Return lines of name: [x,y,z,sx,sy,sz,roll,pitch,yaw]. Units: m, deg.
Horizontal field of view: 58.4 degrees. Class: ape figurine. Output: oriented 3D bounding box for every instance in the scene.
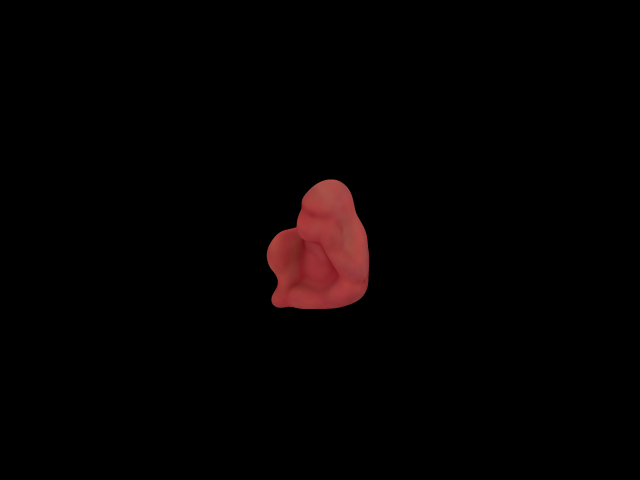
ape figurine: [0.004,0.001,0.400,0.076,0.092,0.077,-22,36,-33]
